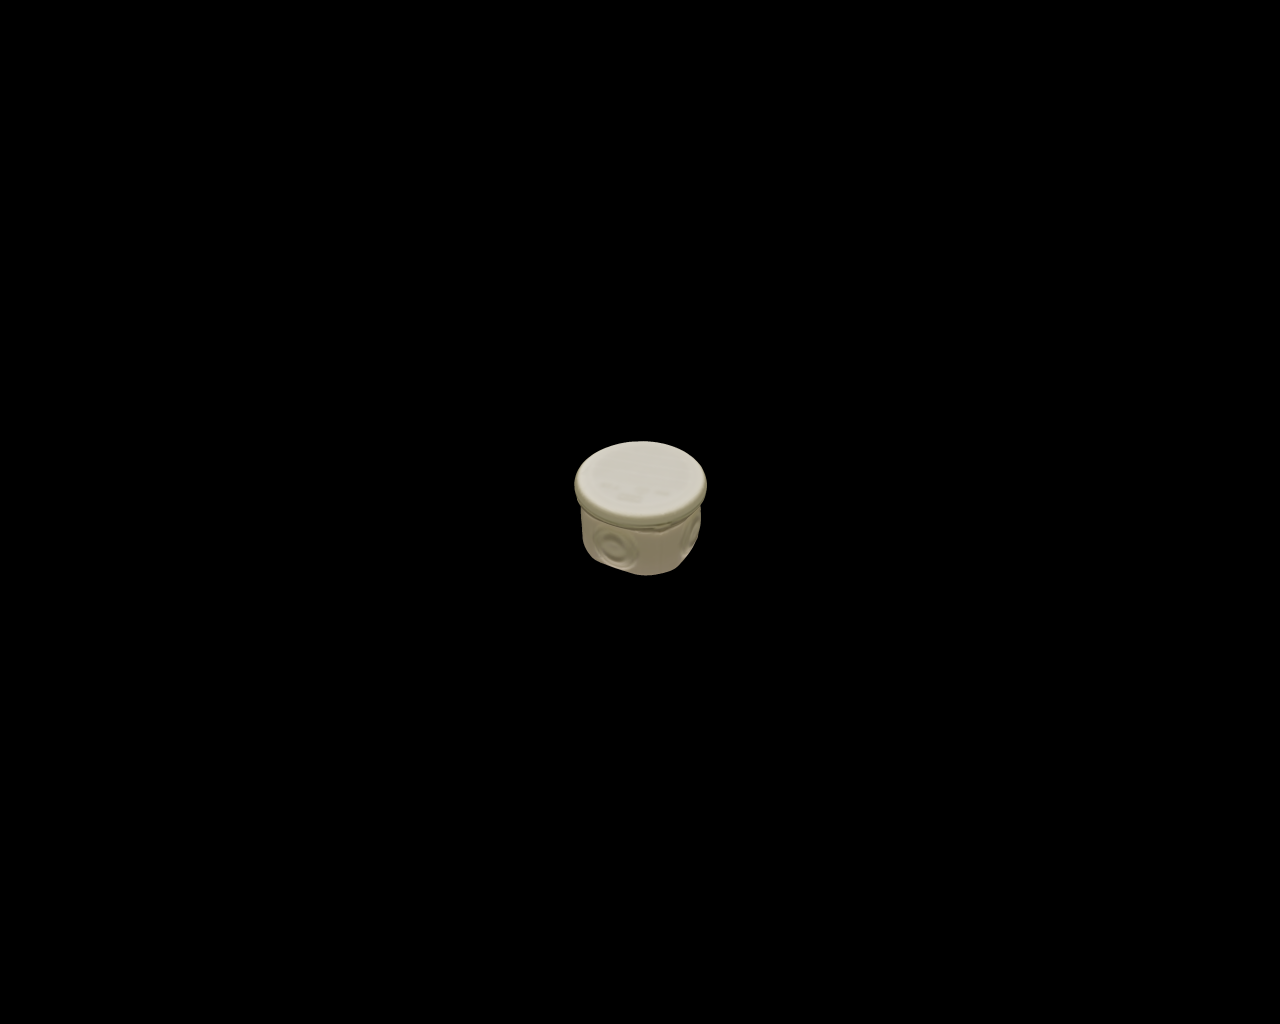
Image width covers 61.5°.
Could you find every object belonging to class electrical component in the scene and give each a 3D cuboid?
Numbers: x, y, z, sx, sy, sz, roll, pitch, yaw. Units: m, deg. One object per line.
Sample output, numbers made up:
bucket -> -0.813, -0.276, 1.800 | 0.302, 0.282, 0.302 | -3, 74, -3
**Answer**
electrical component -> 0.001, -0.003, 0.650 | 0.080, 0.050, 0.080 | 0, 38, 0
